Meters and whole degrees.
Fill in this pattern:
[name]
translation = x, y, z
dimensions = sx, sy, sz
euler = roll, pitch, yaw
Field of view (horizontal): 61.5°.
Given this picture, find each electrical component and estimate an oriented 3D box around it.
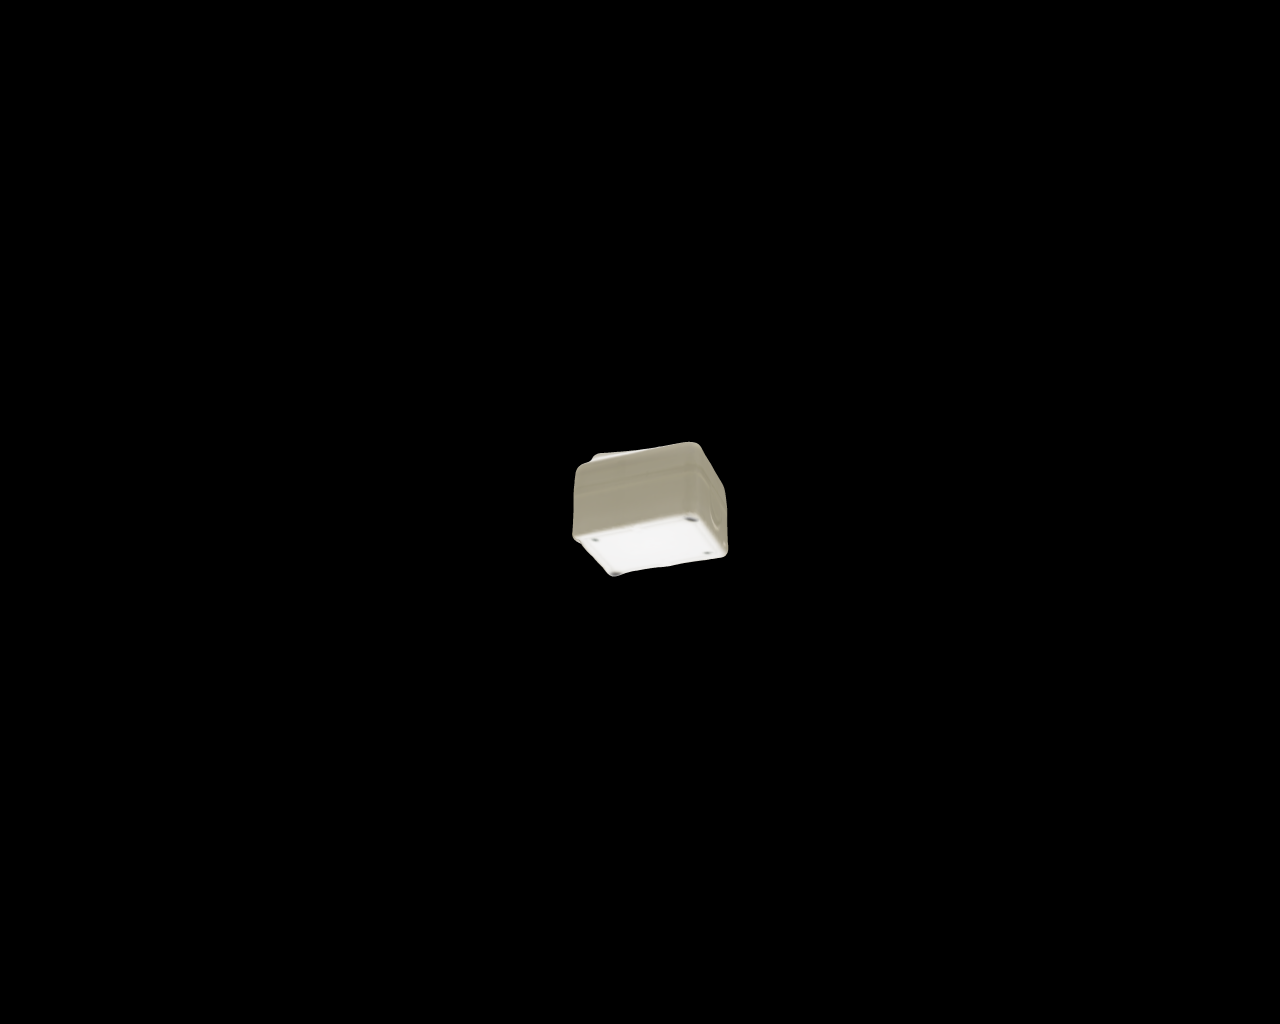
[electrical component]
translation = 0.001, -0.003, 0.650
dimensions = 0.096, 0.061, 0.061
euler = -11, -32, 18
